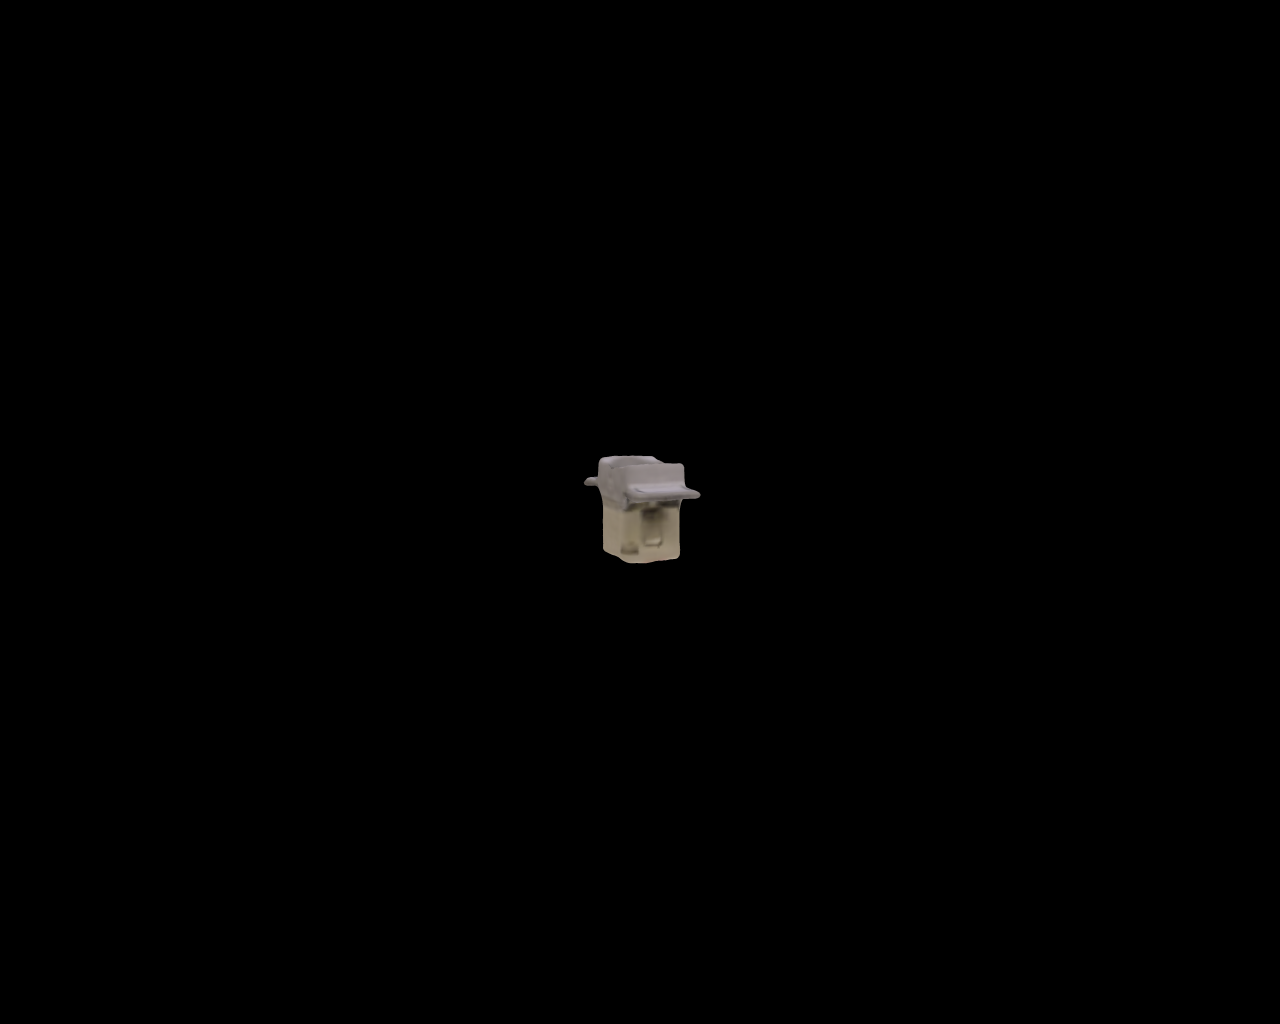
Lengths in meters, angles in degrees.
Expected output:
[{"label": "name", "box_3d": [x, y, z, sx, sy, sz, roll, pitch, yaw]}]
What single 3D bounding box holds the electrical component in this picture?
[{"label": "electrical component", "box_3d": [0.001, -0.003, 0.650, 0.042, 0.063, 0.081, -4, 10, -23]}]
